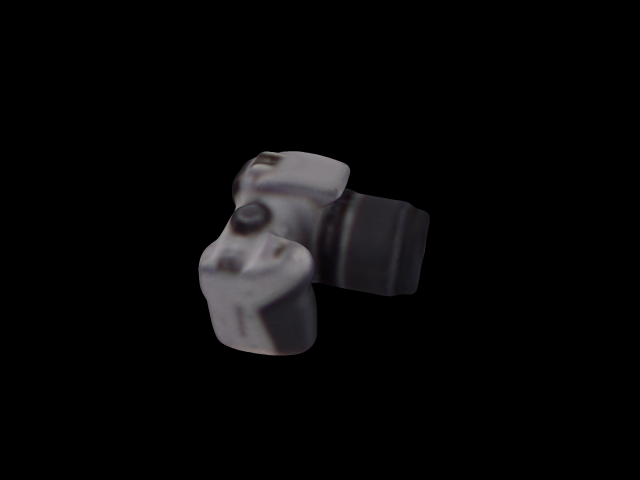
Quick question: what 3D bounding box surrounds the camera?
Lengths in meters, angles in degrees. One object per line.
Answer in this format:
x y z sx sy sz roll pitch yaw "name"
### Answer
0.004 0.001 0.400 0.136 0.101 0.143 10 43 11 "camera"
